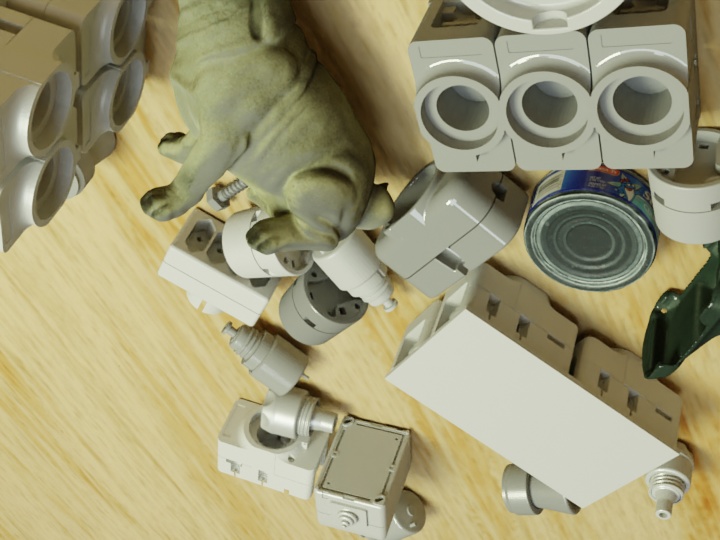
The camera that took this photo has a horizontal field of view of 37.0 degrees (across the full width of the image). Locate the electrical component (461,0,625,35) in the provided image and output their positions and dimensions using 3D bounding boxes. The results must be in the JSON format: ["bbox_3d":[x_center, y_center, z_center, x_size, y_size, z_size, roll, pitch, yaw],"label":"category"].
[{"bbox_3d":[0.095,-0.182,0.544,0.108,0.060,0.108,12,135,12],"label":"electrical component"}]

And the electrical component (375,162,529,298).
[{"bbox_3d":[0.056,-0.032,0.711,0.059,0.053,0.095,37,135,-14],"label":"electrical component"}]

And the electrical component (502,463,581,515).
[{"bbox_3d":[0.149,0.178,0.880,0.055,0.045,0.045,-9,128,30],"label":"electrical component"}]

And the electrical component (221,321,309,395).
[{"bbox_3d":[-0.078,0.069,0.876,0.078,0.040,0.040,37,135,-14],"label":"electrical component"}]

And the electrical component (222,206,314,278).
[{"bbox_3d":[-0.066,-0.021,0.775,0.047,0.055,0.055,-7,128,34],"label":"electrical component"}]

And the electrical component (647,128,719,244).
[{"bbox_3d":[0.199,-0.048,0.634,0.055,0.055,0.047,2,136,22],"label":"electrical component"}]

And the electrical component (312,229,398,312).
[{"bbox_3d":[0.000,0.000,0.776,0.040,0.040,0.078,-21,121,37],"label":"electrical component"}]

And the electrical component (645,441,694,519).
[{"bbox_3d":[0.233,0.161,0.814,0.035,0.061,0.035,12,135,13],"label":"electrical component"}]

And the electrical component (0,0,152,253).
[{"bbox_3d":[-0.187,-0.111,0.644,0.060,0.186,0.105,20,136,5],"label":"electrical component"}]

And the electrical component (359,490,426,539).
[{"bbox_3d":[0.026,0.230,0.987,0.040,0.040,0.078,40,134,-16],"label":"electrical component"}]

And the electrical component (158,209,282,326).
[{"bbox_3d":[-0.111,0.009,0.827,0.083,0.047,0.075,30,136,-6],"label":"electrical component"}]

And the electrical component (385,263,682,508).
[{"bbox_3d":[0.129,0.084,0.787,0.186,0.060,0.105,34,136,-10],"label":"electrical component"}]

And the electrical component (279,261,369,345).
[{"bbox_3d":[-0.029,0.025,0.803,0.055,0.055,0.047,35,139,-11],"label":"electrical component"}]

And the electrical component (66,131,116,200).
[{"bbox_3d":[-0.208,-0.083,0.775,0.045,0.055,0.045,12,136,12],"label":"electrical component"}]

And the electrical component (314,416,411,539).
[{"bbox_3d":[0.002,0.183,0.911,0.062,0.096,0.061,11,136,14],"label":"electrical component"}]

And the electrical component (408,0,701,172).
[{"bbox_3d":[0.111,-0.106,0.610,0.150,0.061,0.089,1,132,23],"label":"electrical component"}]

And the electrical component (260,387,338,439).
[{"bbox_3d":[-0.050,0.123,0.914,0.062,0.043,0.043,13,135,10],"label":"electrical component"}]

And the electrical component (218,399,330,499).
[{"bbox_3d":[-0.077,0.156,0.952,0.089,0.050,0.055,17,137,8],"label":"electrical component"}]
